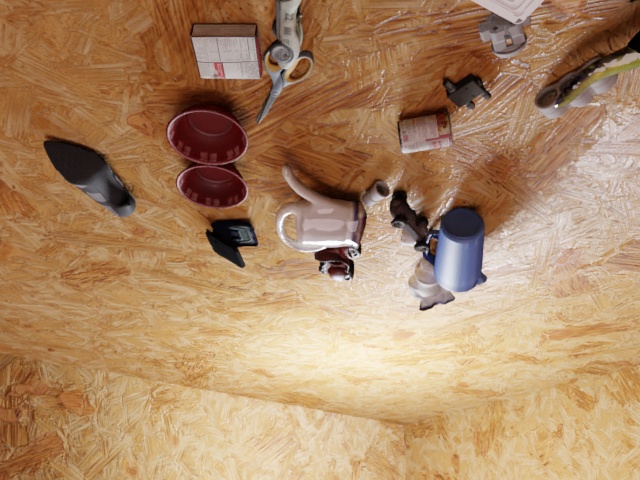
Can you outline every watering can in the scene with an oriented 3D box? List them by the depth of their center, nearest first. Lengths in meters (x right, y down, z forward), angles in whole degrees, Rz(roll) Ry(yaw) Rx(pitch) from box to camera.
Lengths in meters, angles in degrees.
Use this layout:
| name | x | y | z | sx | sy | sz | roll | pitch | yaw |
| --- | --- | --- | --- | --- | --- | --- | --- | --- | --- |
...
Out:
| name | x | y | z | sx | sy | sz | roll | pitch | yaw |
| --- | --- | --- | --- | --- | --- | --- | --- | --- | --- |
| watering can | 0.004 | -0.062 | 1.238 | 0.224 | 0.106 | 0.340 | 1 | -32 | -2 |

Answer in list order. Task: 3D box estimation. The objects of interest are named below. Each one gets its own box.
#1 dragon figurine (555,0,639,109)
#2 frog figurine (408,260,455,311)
| name | x | y | z | sx | sy | sz | roll | pitch | yaw |
| --- | --- | --- | --- | --- | --- | --- | --- | --- | --- |
| dragon figurine | 0.587 | -0.334 | 0.799 | 0.242 | 0.125 | 0.402 | 7 | -33 | -26 |
| frog figurine | 0.327 | 0.118 | 1.550 | 0.137 | 0.157 | 0.125 | -9 | 27 | 34 |
